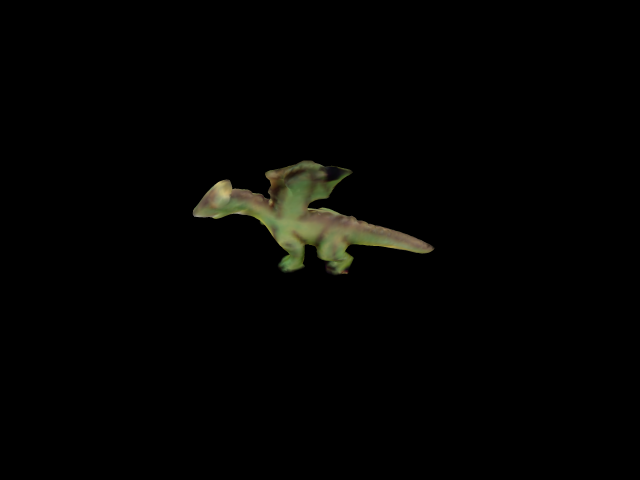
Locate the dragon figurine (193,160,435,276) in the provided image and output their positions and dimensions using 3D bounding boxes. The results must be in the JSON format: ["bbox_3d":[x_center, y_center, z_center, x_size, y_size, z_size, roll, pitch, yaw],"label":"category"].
[{"bbox_3d":[0.003,-0.043,0.850,0.410,0.125,0.238,0,-26,0],"label":"dragon figurine"}]
